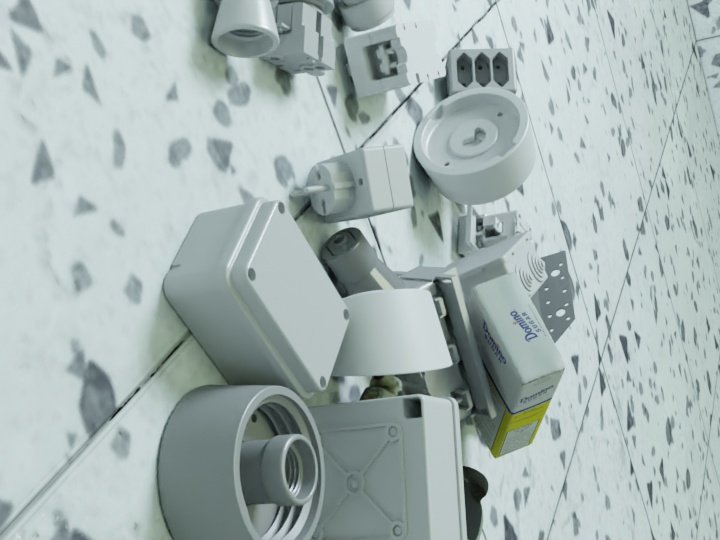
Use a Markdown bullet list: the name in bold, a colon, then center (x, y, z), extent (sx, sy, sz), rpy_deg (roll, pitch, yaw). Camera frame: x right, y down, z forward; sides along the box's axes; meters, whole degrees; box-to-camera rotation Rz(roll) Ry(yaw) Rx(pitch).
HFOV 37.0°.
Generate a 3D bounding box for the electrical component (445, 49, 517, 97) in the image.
- **electrical component**: center (0.119, -0.185, 1.085), extent (0.076, 0.066, 0.047), rpy_deg (93, -4, -75)

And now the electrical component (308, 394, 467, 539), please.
- **electrical component**: center (0.010, 0.141, 0.707), extent (0.056, 0.109, 0.108), rpy_deg (20, 64, -57)

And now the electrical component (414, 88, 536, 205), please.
- **electrical component**: center (0.110, -0.108, 0.991), extent (0.060, 0.108, 0.108), rpy_deg (59, 33, -46)

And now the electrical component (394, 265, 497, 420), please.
- **electrical component**: center (0.057, 0.064, 0.865), extent (0.063, 0.079, 0.121), rpy_deg (-26, 107, -32)

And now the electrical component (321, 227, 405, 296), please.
- **electrical component**: center (0.000, 0.000, 0.810), extent (0.065, 0.044, 0.044), rpy_deg (55, 36, -33)

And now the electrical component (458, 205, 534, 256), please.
- **electrical component**: center (0.134, -0.029, 1.055), extent (0.081, 0.064, 0.042), rpy_deg (43, 46, -51)

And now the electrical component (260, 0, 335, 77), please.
- **electrical component**: center (-0.044, -0.176, 0.777), extent (0.066, 0.048, 0.055), rpy_deg (14, 77, -61)

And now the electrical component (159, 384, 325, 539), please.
- **electrical component**: center (-0.060, 0.118, 0.629), extent (0.108, 0.060, 0.108), rpy_deg (29, 57, -57)

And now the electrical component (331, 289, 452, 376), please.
- **electrical component**: center (0.011, 0.049, 0.751), extent (0.099, 0.099, 0.064), rpy_deg (13, 64, -61)

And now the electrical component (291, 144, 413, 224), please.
- **electrical component**: center (-0.013, -0.060, 0.786), extent (0.077, 0.066, 0.047), rpy_deg (-10, 90, -34)

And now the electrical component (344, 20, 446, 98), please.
- **electrical component**: center (0.027, -0.176, 0.902), extent (0.089, 0.056, 0.050), rpy_deg (-31, 109, -62)

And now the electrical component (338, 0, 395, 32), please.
- **electrical component**: center (0.000, -0.229, 0.879), extent (0.055, 0.045, 0.045), rpy_deg (62, 32, -32)

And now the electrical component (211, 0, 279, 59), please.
- **electrical component**: center (-0.076, -0.175, 0.713), extent (0.045, 0.045, 0.055), rpy_deg (27, 58, -58)

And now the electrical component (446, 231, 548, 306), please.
- **electrical component**: center (0.113, 0.012, 0.964), extent (0.048, 0.100, 0.100), rpy_deg (64, 29, -5)

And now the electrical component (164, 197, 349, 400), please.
- **electrical component**: center (-0.060, 0.020, 0.666), extent (0.113, 0.057, 0.078), rpy_deg (60, 33, -35)
